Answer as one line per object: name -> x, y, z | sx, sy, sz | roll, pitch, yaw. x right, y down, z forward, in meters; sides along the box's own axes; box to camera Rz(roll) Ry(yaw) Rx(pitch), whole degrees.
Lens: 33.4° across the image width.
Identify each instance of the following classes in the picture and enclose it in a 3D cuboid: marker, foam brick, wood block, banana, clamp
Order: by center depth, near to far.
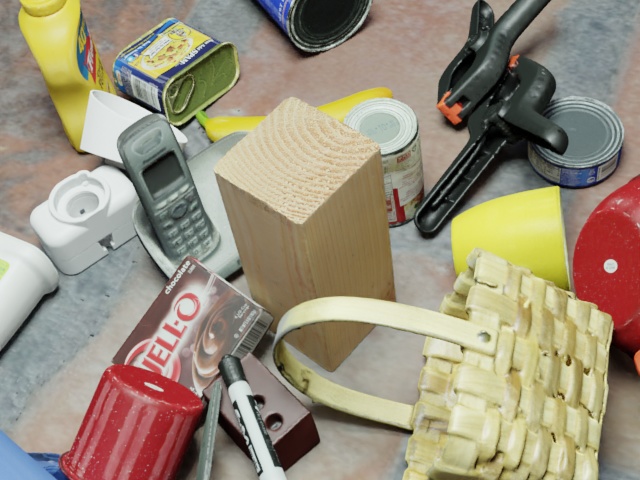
marker -> -0.052, 0.136, 0.801 | 0.020, 0.020, 0.121 | -21, 55, -7
wood block -> -0.006, 0.001, 0.841 | 0.090, 0.206, 0.090 | 32, 64, 27
foam brick -> -0.047, 0.140, 0.843 | 0.053, 0.051, 0.078 | -39, 58, -18
clamp -> 0.172, -0.105, 0.952 | 0.165, 0.036, 0.209 | -28, 25, 46
clamp -> 0.167, -0.188, 1.025 | 0.039, 0.120, 0.171 | 33, 62, -17
banana -> -0.027, -0.115, 1.032 | 0.198, 0.037, 0.069 | -5, 55, 5

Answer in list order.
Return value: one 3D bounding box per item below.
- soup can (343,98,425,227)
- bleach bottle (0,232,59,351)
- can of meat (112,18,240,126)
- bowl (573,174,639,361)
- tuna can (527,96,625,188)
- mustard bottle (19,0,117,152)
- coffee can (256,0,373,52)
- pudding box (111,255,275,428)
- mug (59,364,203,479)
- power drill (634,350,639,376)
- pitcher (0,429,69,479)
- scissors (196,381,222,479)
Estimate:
soup can -> 0.057, -0.068, 0.945 | 0.068, 0.102, 0.068 | -4, 54, 6
bleach bottle -> -0.332, 0.106, 0.905 | 0.103, 0.068, 0.250 | 18, 61, 20
can of meat -> -0.147, -0.172, 1.077 | 0.084, 0.057, 0.102 | 31, 57, 29
bowl -> 0.242, 0.022, 0.812 | 0.055, 0.162, 0.162 | 1, 50, -23
tuna can -> 0.233, -0.089, 0.977 | 0.086, 0.034, 0.086 | -4, 54, 6
mustard bottle -> -0.242, -0.179, 1.014 | 0.058, 0.191, 0.096 | -8, 53, 2
coffee can -> -0.024, -0.277, 1.109 | 0.102, 0.103, 0.140 | -29, 56, -13
pudding box -> -0.105, 0.083, 0.880 | 0.090, 0.039, 0.113 | 34, 85, 27
mug -> -0.144, 0.144, 0.819 | 0.081, 0.093, 0.117 | -67, 26, 4
power drill -> 0.247, 0.162, 0.728 | 0.057, 0.184, 0.187 | -29, 34, 46
pitcher -> -0.240, 0.207, 0.787 | 0.243, 0.149, 0.145 | 34, 81, 31
scissors -> -0.082, 0.201, 0.766 | 0.016, 0.096, 0.201 | 21, 76, -26
